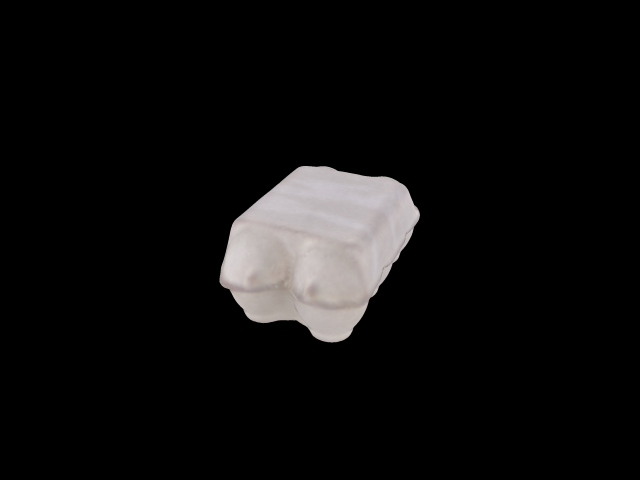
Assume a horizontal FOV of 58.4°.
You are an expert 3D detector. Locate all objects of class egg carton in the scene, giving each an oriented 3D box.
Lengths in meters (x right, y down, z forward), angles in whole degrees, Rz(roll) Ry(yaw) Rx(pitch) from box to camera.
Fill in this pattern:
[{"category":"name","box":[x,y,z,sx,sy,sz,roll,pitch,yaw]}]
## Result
[{"category":"egg carton","box":[0.004,0.001,0.400,0.107,0.069,0.150,12,33,20]}]
